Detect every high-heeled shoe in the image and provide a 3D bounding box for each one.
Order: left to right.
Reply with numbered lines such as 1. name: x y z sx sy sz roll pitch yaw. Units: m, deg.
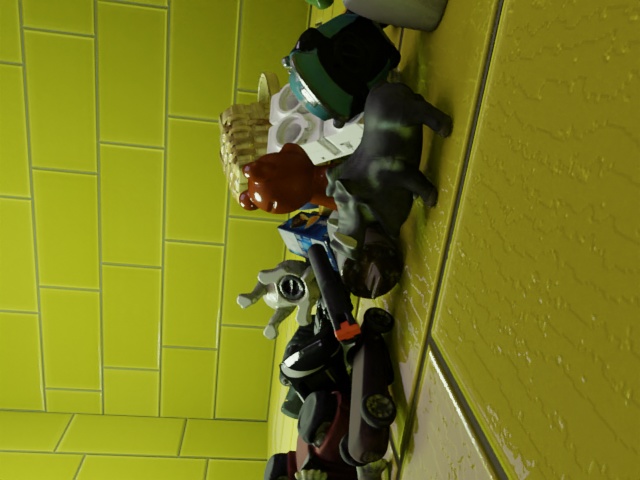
1. high-heeled shoe: 0.018 0.204 0.734 0.145 0.086 0.248 50 162 10

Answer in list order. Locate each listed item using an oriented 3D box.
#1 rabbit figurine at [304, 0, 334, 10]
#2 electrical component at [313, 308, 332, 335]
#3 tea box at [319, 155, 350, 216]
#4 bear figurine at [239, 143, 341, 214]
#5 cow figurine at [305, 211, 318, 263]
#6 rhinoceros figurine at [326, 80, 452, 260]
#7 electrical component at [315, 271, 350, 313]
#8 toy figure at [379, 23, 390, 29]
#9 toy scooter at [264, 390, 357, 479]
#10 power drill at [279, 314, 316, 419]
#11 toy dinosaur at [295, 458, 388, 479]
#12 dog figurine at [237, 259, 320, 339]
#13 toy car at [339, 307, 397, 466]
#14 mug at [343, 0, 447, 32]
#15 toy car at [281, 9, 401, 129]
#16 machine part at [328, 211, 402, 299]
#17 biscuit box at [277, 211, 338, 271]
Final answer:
1. rabbit figurine: 0.038 -0.524 1.009 0.159 0.170 0.121 53 171 3
2. electrical component: 0.014 0.166 1.063 0.119 0.048 0.074 -112 28 -71
3. tea box: 0.042 -0.112 0.938 0.169 0.068 0.098 109 164 -60
4. bear figurine: 0.004 -0.084 0.660 0.120 0.196 0.132 106 173 -63
5. cow figurine: 0.001 0.005 1.161 0.195 0.085 0.127 -99 22 -60
6. rhinoceros figurine: 0.064 -0.067 0.562 0.073 0.112 0.190 -106 30 -66
7. electrical component: 0.023 0.070 1.013 0.115 0.058 0.134 -98 14 -69
8. toy figure: 0.082 -0.338 0.723 0.180 0.082 0.089 -124 41 -75
9. toy scooter: 0.019 0.281 0.711 0.183 0.135 0.075 -61 13 25
10. power drill: -0.043 0.281 1.136 0.232 0.086 0.207 -63 -25 -56
11. toy dinosaur: 0.019 0.390 0.625 0.192 0.131 0.404 -92 4 -48
12. dog figurine: -0.042 0.074 1.001 0.121 0.172 0.190 60 -153 -8
13. toy car: 0.061 0.164 0.629 0.202 0.053 0.089 -79 3 -57
14. mug: 0.081 -0.277 0.576 0.109 0.107 0.080 130 142 -82
15. toy car: 0.016 -0.201 0.639 0.103 0.109 0.162 -21 27 53
16. machine part: 0.055 0.007 0.715 0.243 0.079 0.079 -101 18 -69
17. biscuit box: -0.002 -0.003 0.934 0.203 0.063 0.059 17 137 61
